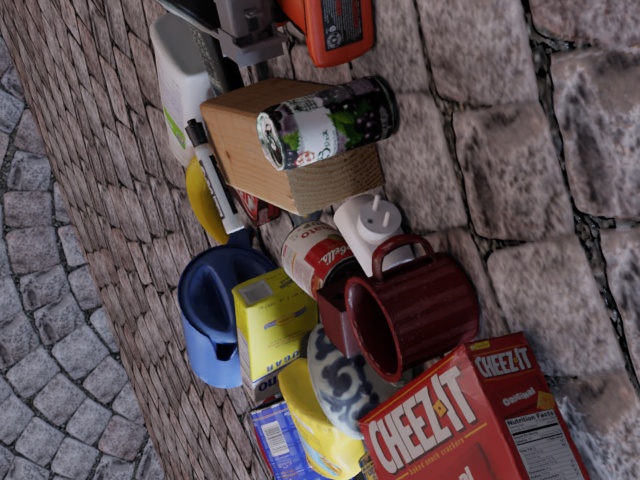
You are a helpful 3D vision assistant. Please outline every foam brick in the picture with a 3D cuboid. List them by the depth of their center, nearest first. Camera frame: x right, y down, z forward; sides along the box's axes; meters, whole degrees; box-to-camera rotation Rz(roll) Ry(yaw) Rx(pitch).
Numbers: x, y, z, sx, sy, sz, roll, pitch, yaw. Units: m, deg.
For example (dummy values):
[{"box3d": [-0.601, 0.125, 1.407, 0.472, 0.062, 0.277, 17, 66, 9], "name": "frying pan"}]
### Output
[{"box3d": [0.043, 0.063, 0.983, 0.053, 0.078, 0.051, 40, 147, 56], "name": "foam brick"}]

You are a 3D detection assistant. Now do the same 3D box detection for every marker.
[{"box3d": [-0.108, -0.065, 1.076, 0.121, 0.020, 0.020, 68, 161, 0], "name": "marker"}]

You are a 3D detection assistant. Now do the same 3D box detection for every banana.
[{"box3d": [-0.140, -0.057, 1.386, 0.070, 0.037, 0.198, 24, 146, 15], "name": "banana"}]

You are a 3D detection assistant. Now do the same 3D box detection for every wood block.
[{"box3d": [-0.033, -0.094, 1.009, 0.206, 0.090, 0.091, 25, 134, 63], "name": "wood block"}]

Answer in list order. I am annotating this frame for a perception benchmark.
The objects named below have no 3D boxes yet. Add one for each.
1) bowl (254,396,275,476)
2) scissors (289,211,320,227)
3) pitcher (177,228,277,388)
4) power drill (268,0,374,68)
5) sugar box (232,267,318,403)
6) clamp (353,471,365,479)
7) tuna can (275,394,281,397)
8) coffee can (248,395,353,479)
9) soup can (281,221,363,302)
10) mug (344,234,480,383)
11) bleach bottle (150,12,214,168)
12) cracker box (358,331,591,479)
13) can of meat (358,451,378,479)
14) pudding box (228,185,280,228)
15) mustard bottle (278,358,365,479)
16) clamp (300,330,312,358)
[{"box3d": [-0.050, 0.286, 1.506, 0.162, 0.055, 0.162, 55, 157, 37], "name": "bowl"}, {"box3d": [-0.008, 0.001, 1.152, 0.096, 0.016, 0.202, 3, 113, 70], "name": "scissors"}, {"box3d": [-0.120, 0.103, 1.421, 0.145, 0.149, 0.243, 47, 159, 14], "name": "pitcher"}, {"box3d": [-0.024, -0.240, 0.889, 0.188, 0.057, 0.184, 52, 158, 48], "name": "power drill"}, {"box3d": [-0.050, 0.112, 1.264, 0.048, 0.093, 0.176, 52, 155, 42], "name": "sugar box"}, {"box3d": [0.080, 0.277, 1.169, 0.172, 0.039, 0.120, 20, 118, 61], "name": "clamp"}, {"box3d": [-0.041, 0.182, 1.403, 0.086, 0.033, 0.086, 54, 156, 37], "name": "tuna can"}, {"box3d": [-0.015, 0.255, 1.302, 0.140, 0.102, 0.103, 68, 161, 4], "name": "coffee can"}, {"box3d": [0.011, 0.028, 1.051, 0.102, 0.068, 0.068, 40, 145, 57], "name": "soup can"}, {"box3d": [0.075, 0.049, 0.875, 0.093, 0.081, 0.117, 31, 139, 61], "name": "mug"}, {"box3d": [-0.166, -0.171, 1.336, 0.102, 0.068, 0.251, 59, 161, 20], "name": "bleach bottle"}, {"box3d": [0.126, 0.202, 0.810, 0.164, 0.071, 0.214, -47, 57, 48], "name": "cracker box"}, {"box3d": [0.094, 0.215, 0.976, 0.057, 0.102, 0.084, 22, -144, -55], "name": "can of meat"}, {"box3d": [-0.086, -0.084, 1.241, 0.113, 0.039, 0.090, 57, 157, 30], "name": "pudding box"}, {"box3d": [0.009, 0.213, 1.175, 0.096, 0.058, 0.191, 38, 157, 32], "name": "mustard bottle"}, {"box3d": [0.017, 0.135, 1.185, 0.164, 0.036, 0.210, 68, 161, -10], "name": "clamp"}]
